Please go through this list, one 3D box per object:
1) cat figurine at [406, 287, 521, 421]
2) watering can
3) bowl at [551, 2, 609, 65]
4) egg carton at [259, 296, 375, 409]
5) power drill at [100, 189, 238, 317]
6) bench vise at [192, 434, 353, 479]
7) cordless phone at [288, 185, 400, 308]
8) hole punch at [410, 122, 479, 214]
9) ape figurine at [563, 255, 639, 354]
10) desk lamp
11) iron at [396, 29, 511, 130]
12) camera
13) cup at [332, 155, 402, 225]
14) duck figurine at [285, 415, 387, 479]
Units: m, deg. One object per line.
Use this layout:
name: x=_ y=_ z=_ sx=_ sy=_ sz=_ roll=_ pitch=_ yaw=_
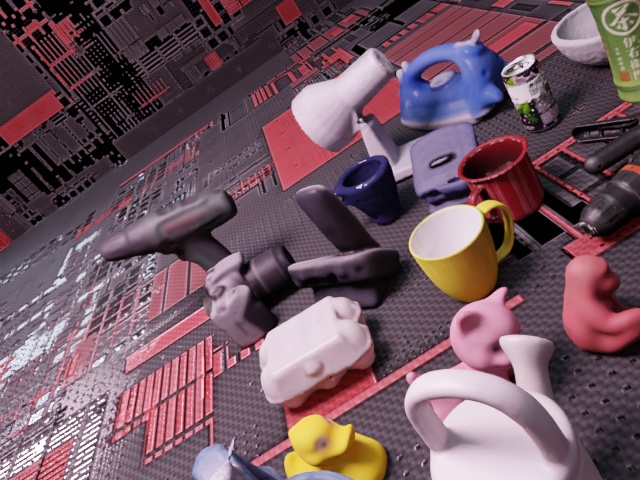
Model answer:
cat figurine: x=0.138 y=0.107 z=0.524 sx=0.128 sy=0.118 sz=0.067 roll=-35 pitch=27 yaw=3
watering can: x=0.127 y=0.145 z=0.391 sx=0.100 sy=0.194 sz=0.173 roll=-23 pitch=30 yaw=24
bowl: x=0.454 y=-0.323 z=0.890 sx=0.167 sy=0.075 sz=0.167 roll=-28 pitch=28 yaw=17
egg carton: x=-0.006 y=0.137 z=0.699 sx=0.150 sy=0.069 sz=0.107 roll=-32 pitch=27 yaw=8
power drill: x=-0.218 y=0.026 z=0.970 sx=0.229 sy=0.209 sz=0.075 roll=-35 pitch=27 yaw=3
bench vise: x=-0.043 y=0.222 z=0.438 sx=0.206 sy=0.220 sz=0.122 roll=-8 pitch=39 yaw=43
cordless phone: x=0.007 y=0.003 z=0.769 sx=0.147 sy=0.185 sz=0.094 roll=-14 pitch=34 yaw=36
hole punch: x=0.190 y=-0.106 z=0.834 sx=0.108 sy=0.091 sz=0.101 roll=-21 pitch=31 yaw=28
ape figurine: x=0.249 y=0.052 z=0.511 sx=0.076 sy=0.092 sz=0.078 roll=-24 pitch=29 yaw=22
desk lamp: x=0.086 y=-0.204 z=0.976 sx=0.202 sy=0.214 sz=0.118 roll=-22 pitch=30 yaw=26
iron: x=0.217 y=-0.286 z=1.035 sx=0.257 sy=0.142 sz=0.119 roll=-1 pitch=43 yaw=49
camera: x=-0.103 y=0.068 z=0.888 sx=0.137 sy=0.101 sz=0.143 roll=-33 pitch=27 yaw=6
cup: x=0.075 y=-0.064 z=0.896 sx=0.117 sy=0.095 sz=0.091 roll=-33 pitch=27 yaw=7
duck figurine: x=0.002 y=0.207 z=0.559 sx=0.104 sy=0.086 sz=0.077 roll=-21 pitch=31 yaw=28
